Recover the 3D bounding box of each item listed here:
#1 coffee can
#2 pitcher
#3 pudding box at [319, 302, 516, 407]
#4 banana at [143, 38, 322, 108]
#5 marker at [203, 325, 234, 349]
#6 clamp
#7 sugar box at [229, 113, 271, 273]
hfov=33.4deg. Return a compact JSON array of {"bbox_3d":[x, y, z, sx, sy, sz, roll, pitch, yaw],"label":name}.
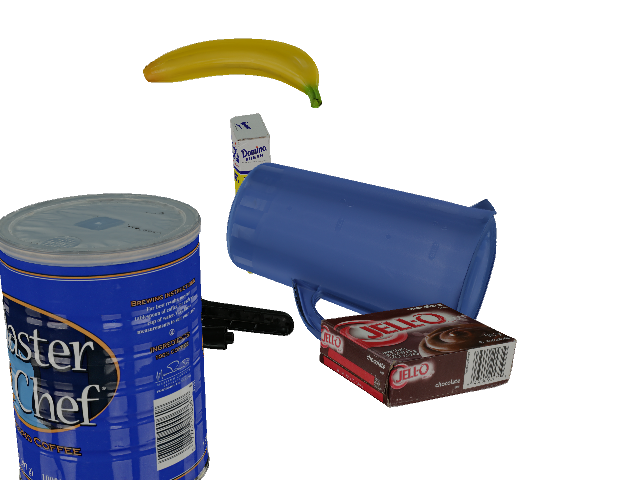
[{"bbox_3d":[-0.111,0.056,0.558,0.103,0.140,0.103,0,18,0],"label":"coffee can"},{"bbox_3d":[0.035,0.015,1.001,0.243,0.145,0.149,16,21,18],"label":"pitcher"},{"bbox_3d":[0.069,0.080,0.768,0.113,0.039,0.090,-4,17,-32],"label":"pudding box"},{"bbox_3d":[-0.081,-0.177,1.079,0.198,0.037,0.069,10,44,20],"label":"banana"},{"bbox_3d":[-0.128,0.075,0.834,0.121,0.020,0.020,1,0,3],"label":"marker"},{"bbox_3d":[-0.156,0.080,1.120,0.210,0.036,0.164,17,21,30],"label":"clamp"},{"bbox_3d":[-0.082,-0.058,1.313,0.048,0.176,0.093,-9,25,-7],"label":"sugar box"}]
